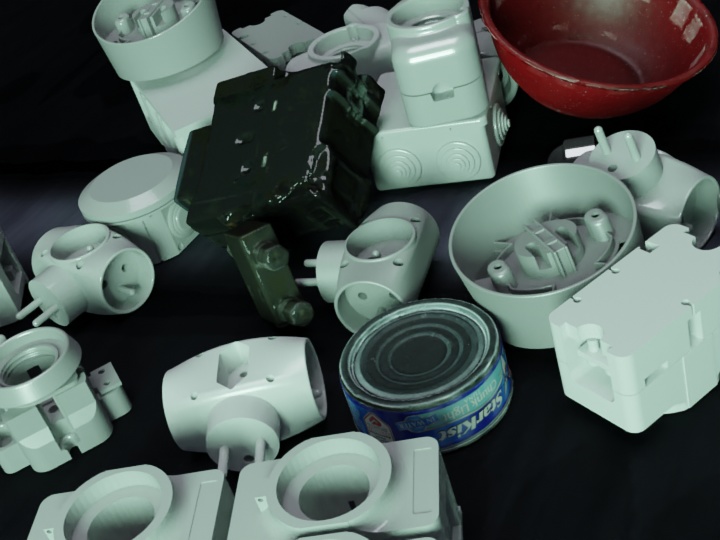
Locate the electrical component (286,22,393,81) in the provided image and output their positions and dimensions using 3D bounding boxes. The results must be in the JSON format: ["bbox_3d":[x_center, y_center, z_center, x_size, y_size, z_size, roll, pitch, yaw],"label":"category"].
[{"bbox_3d":[-0.005,-0.149,0.827,0.095,0.059,0.053,-25,35,-10],"label":"electrical component"}]

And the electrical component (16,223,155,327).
[{"bbox_3d":[-0.188,0.009,0.701,0.077,0.044,0.079,15,46,39],"label":"electrical component"}]

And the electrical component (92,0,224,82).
[{"bbox_3d":[-0.157,-0.193,0.841,0.099,0.064,0.099,-12,34,9],"label":"electrical component"}]

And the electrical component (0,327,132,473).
[{"bbox_3d":[-0.175,0.069,0.599,0.078,0.057,0.058,-28,35,-14],"label":"electrical component"}]

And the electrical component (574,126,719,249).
[{"bbox_3d":[0.152,-0.051,0.600,0.077,0.079,0.044,20,65,43],"label":"electrical component"}]

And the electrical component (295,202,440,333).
[{"bbox_3d":[0.000,0.000,0.628,0.079,0.044,0.077,-2,37,22],"label":"electrical component"}]

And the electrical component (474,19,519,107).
[{"bbox_3d":[0.094,-0.149,0.787,0.055,0.055,0.047,-3,41,21],"label":"electrical component"}]

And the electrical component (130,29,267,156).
[{"bbox_3d":[-0.114,-0.124,0.839,0.089,0.061,0.150,-26,35,-12],"label":"electrical component"}]

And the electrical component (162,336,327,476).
[{"bbox_3d":[-0.059,0.075,0.549,0.077,0.043,0.079,-14,34,7],"label":"electrical component"}]

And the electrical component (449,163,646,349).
[{"bbox_3d":[0.102,-0.007,0.568,0.099,0.064,0.099,-22,26,11],"label":"electrical component"}]

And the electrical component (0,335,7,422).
[{"bbox_3d":[-0.242,0.065,0.619,0.047,0.075,0.083,-7,36,16],"label":"electrical component"}]

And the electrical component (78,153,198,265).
[{"bbox_3d":[-0.151,-0.043,0.752,0.080,0.051,0.080,-12,34,9],"label":"electrical component"}]

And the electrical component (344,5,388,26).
[{"bbox_3d":[0.014,-0.196,0.898,0.043,0.043,0.081,-24,35,-8],"label":"electrical component"}]

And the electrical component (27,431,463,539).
[{"bbox_3d":[-0.053,0.134,0.449,0.186,0.060,0.105,-11,35,11],"label":"electrical component"}]

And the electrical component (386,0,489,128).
[{"bbox_3d":[0.050,-0.143,0.703,0.054,0.059,0.095,-12,34,9],"label":"electrical component"}]

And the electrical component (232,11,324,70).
[{"bbox_3d":[-0.060,-0.169,0.883,0.050,0.055,0.089,-28,35,-15],"label":"electrical component"}]

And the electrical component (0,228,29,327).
[{"bbox_3d":[-0.332,0.010,0.712,0.186,0.105,0.060,-18,34,0],"label":"electrical component"}]

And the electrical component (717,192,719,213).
[{"bbox_3d":[0.225,-0.030,0.568,0.043,0.043,0.081,-23,34,-7],"label":"electrical component"}]

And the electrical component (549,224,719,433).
[{"bbox_3d":[0.141,0.029,0.511,0.089,0.055,0.050,-34,37,-22],"label":"electrical component"}]

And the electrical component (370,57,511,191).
[{"bbox_3d":[0.053,-0.099,0.739,0.100,0.048,0.099,-5,36,19],"label":"electrical component"}]
